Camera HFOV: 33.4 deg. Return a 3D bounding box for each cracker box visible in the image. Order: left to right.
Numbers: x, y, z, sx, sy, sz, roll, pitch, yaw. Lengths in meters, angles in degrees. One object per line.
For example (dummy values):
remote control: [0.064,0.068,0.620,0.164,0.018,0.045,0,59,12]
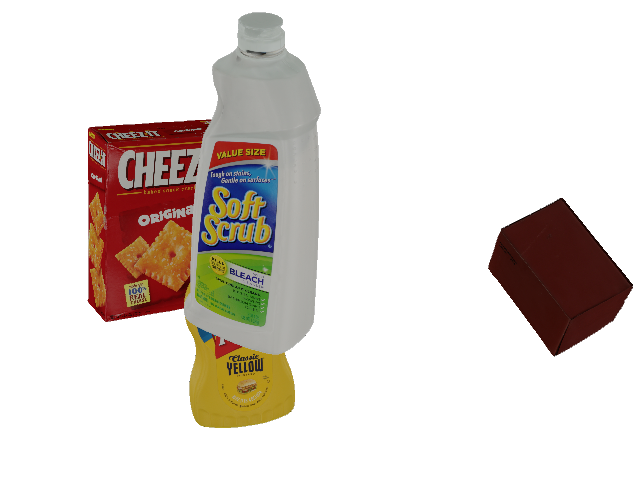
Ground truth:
cracker box: [-0.180,-0.024,1.227,0.163,0.214,0.072,-8,25,-30]

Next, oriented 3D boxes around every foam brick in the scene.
foam brick: [0.154,0.023,0.692,0.051,0.078,0.053,-25,-27,-16]

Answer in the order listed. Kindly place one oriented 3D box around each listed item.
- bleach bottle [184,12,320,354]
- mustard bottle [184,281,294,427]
bleach bottle: [-0.050,-0.041,0.759,0.103,0.251,0.068,20,38,24]
mustard bottle: [-0.074,0.072,0.963,0.096,0.192,0.058,-6,21,-12]
